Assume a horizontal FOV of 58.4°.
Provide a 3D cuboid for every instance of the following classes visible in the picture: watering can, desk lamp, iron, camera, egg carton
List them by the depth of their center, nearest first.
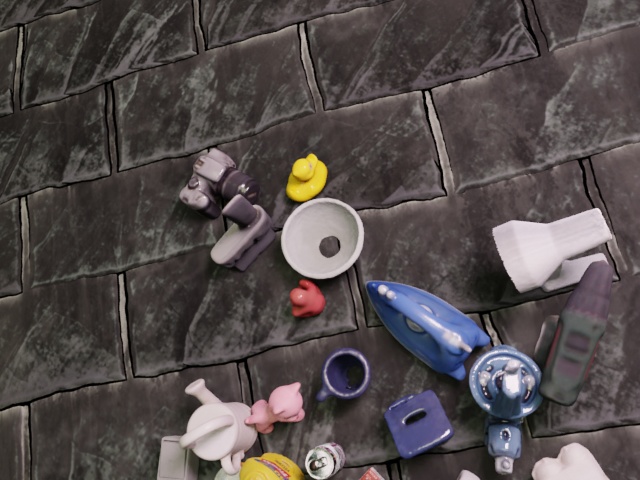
[{"bbox_3d":[0.428,0.421,0.944,0.107,0.069,0.150,-31,70,3],"label":"egg carton"},{"bbox_3d":[0.402,0.017,0.987,0.203,0.214,0.118,-19,71,7],"label":"desk lamp"},{"bbox_3d":[0.176,0.140,1.043,0.257,0.142,0.119,34,84,19],"label":"iron"},{"bbox_3d":[-0.195,0.342,1.044,0.172,0.194,0.101,40,86,20],"label":"watering can"},{"bbox_3d":[-0.211,-0.113,1.226,0.136,0.101,0.143,28,82,19],"label":"camera"}]

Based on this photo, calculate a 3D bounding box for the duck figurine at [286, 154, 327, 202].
[{"bbox_3d":[-0.035,-0.135,1.200,0.077,0.086,0.104,37,85,20],"label":"duck figurine"}]

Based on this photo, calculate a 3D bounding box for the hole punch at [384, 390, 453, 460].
[{"bbox_3d":[0.172,0.326,1.018,0.108,0.091,0.101,-28,70,4],"label":"hole punch"}]

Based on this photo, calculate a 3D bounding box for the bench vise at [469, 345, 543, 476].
[{"bbox_3d":[0.316,0.269,0.932,0.121,0.220,0.207,-15,72,9],"label":"bench vise"}]

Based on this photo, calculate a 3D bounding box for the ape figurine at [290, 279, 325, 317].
[{"bbox_3d":[-0.032,0.115,1.125,0.076,0.092,0.078,32,84,19],"label":"ape figurine"}]

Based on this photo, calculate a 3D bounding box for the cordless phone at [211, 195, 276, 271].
[{"bbox_3d":[-0.176,-0.021,1.147,0.094,0.185,0.147,38,86,20],"label":"cordless phone"}]

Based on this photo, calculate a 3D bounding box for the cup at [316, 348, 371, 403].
[{"bbox_3d":[0.046,0.260,1.064,0.118,0.095,0.091,-43,70,-1],"label":"cup"}]

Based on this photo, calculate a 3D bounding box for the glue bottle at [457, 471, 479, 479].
[{"bbox_3d":[0.234,0.424,0.933,0.037,0.173,0.078,25,81,19],"label":"glue bottle"}]

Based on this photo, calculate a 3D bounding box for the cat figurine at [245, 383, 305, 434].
[{"bbox_3d":[-0.080,0.314,1.066,0.127,0.118,0.067,-25,70,5],"label":"cat figurine"}]

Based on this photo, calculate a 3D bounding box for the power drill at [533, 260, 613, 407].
[{"bbox_3d":[0.414,0.159,0.947,0.075,0.209,0.230,18,79,17],"label":"power drill"}]

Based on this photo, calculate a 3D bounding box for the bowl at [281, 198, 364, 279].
[{"bbox_3d":[0.011,0.004,1.156,0.167,0.075,0.167,-3,74,12],"label":"bowl"}]
